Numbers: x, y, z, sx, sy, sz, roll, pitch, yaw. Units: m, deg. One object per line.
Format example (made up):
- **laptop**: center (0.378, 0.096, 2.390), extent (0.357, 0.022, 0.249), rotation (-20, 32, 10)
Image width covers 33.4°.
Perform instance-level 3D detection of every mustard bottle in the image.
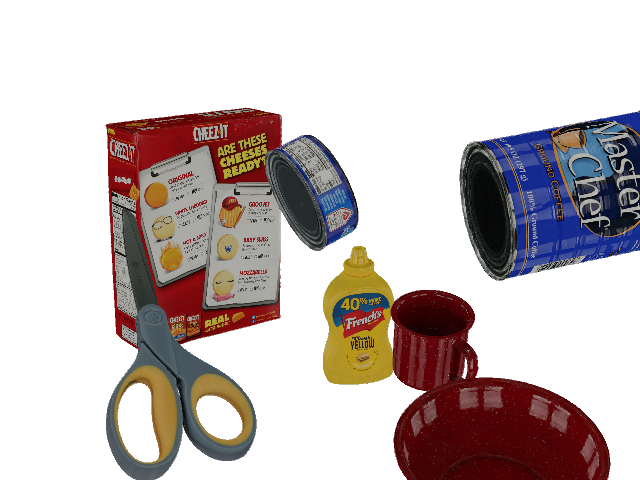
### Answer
- **mustard bottle**: center (0.052, 0.099, 1.447), extent (0.096, 0.192, 0.058), rotation (-4, 21, -10)

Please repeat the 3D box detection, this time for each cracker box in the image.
- **cracker box**: center (-0.121, -0.014, 1.043), extent (0.163, 0.214, 0.072), rotation (-12, 20, -37)

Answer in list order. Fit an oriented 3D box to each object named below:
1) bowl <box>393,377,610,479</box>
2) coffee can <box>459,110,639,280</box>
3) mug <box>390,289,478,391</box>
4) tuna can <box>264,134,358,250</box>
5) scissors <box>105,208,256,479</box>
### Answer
- **bowl**: center (0.136, 0.176, 0.819), extent (0.162, 0.055, 0.162), rotation (0, 33, 0)
- **coffee can**: center (0.185, -0.034, 0.776), extent (0.140, 0.103, 0.103), rotation (-11, 2, -9)
- **mug**: center (0.131, 0.119, 1.189), extent (0.093, 0.081, 0.117), rotation (-24, 39, -34)
- **tuna can**: center (-0.007, -0.037, 0.820), extent (0.033, 0.086, 0.086), rotation (-28, 9, -17)
- **scissors**: center (-0.086, 0.060, 0.659), extent (0.096, 0.201, 0.016), rotation (11, -45, -13)
